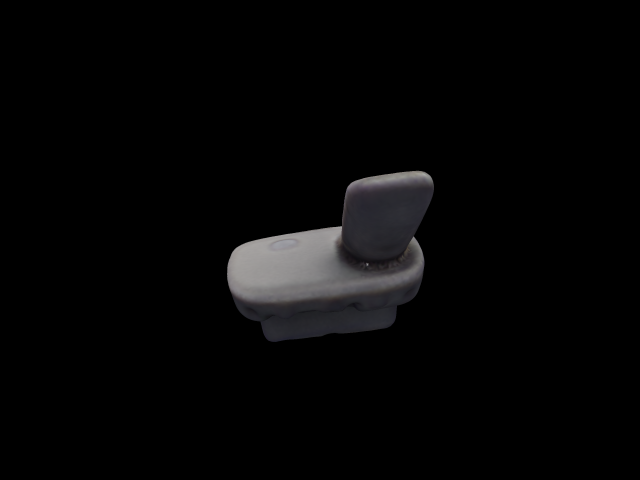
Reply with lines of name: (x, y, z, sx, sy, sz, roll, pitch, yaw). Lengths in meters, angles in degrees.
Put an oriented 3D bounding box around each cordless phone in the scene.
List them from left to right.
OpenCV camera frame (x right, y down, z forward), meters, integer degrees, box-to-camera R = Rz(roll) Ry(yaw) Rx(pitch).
cordless phone: (0.004, 0.001, 0.400, 0.147, 0.185, 0.094, -11, 66, -4)
